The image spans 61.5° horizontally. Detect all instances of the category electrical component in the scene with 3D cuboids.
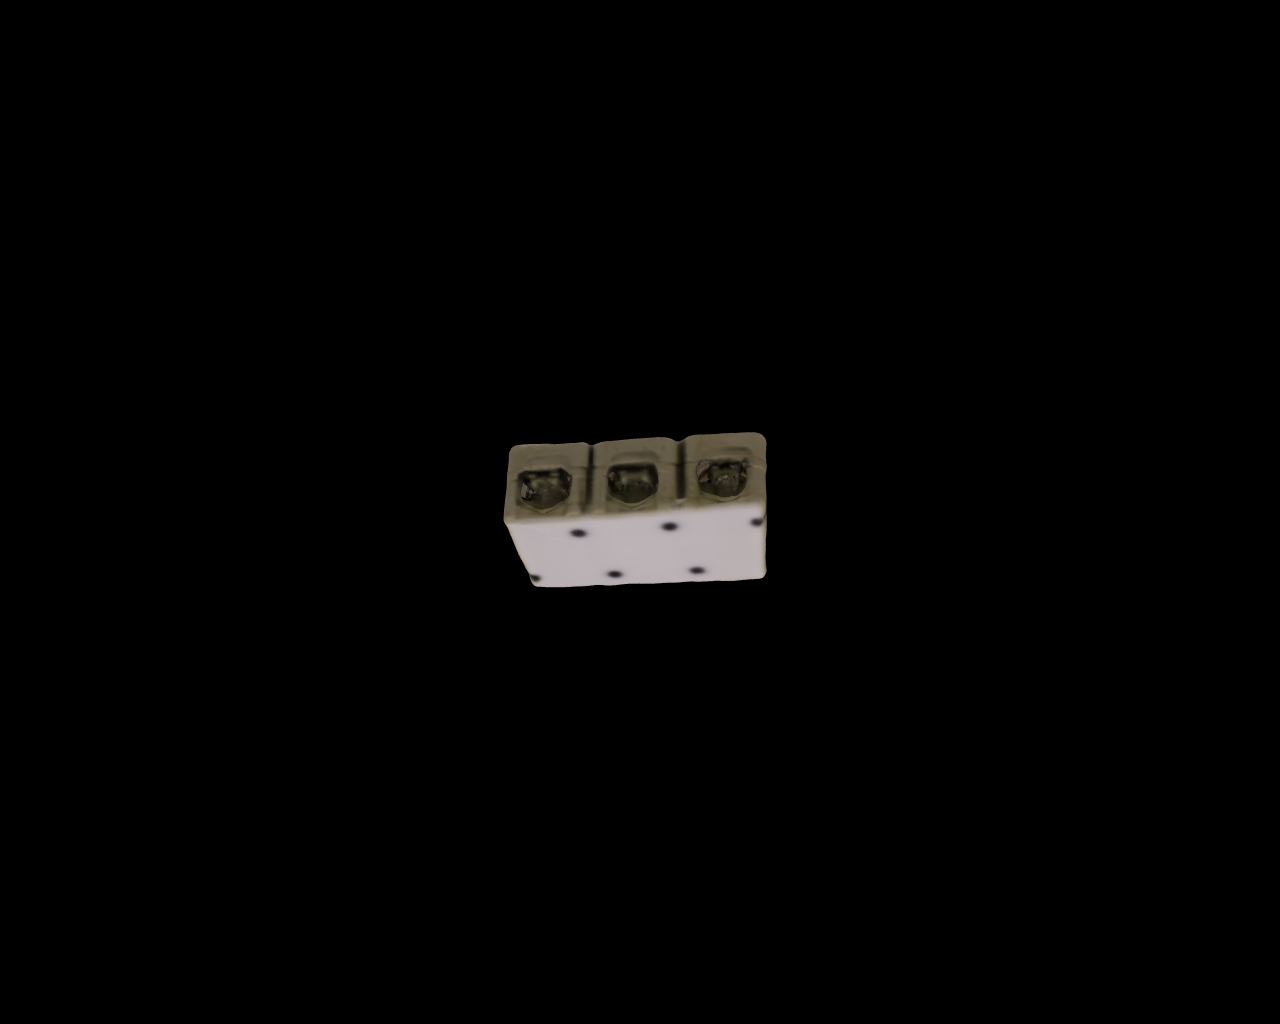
[{"bbox_3d":[0.001,-0.003,0.650,0.150,0.062,0.089,-3,-32,5],"label":"electrical component"}]
